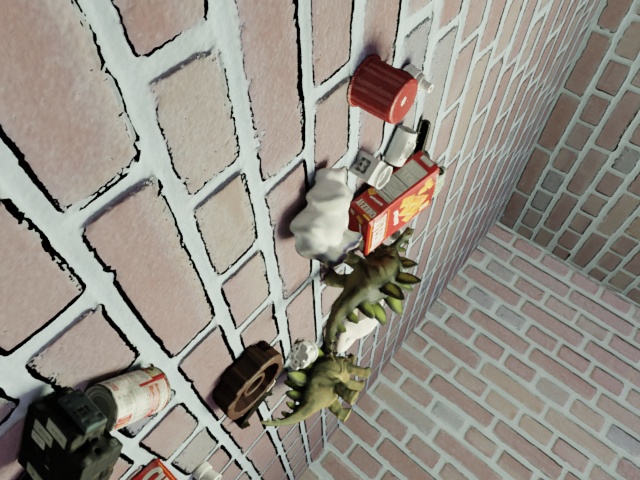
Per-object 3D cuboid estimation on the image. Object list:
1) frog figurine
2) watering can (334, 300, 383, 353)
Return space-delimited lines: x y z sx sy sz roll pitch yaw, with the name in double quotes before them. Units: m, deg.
"frog figurine" 0.003 -0.046 0.917 0.139 0.123 0.157 -30 112 -32
"watering can" 0.147 0.175 1.512 0.353 0.105 0.219 -50 157 -24
